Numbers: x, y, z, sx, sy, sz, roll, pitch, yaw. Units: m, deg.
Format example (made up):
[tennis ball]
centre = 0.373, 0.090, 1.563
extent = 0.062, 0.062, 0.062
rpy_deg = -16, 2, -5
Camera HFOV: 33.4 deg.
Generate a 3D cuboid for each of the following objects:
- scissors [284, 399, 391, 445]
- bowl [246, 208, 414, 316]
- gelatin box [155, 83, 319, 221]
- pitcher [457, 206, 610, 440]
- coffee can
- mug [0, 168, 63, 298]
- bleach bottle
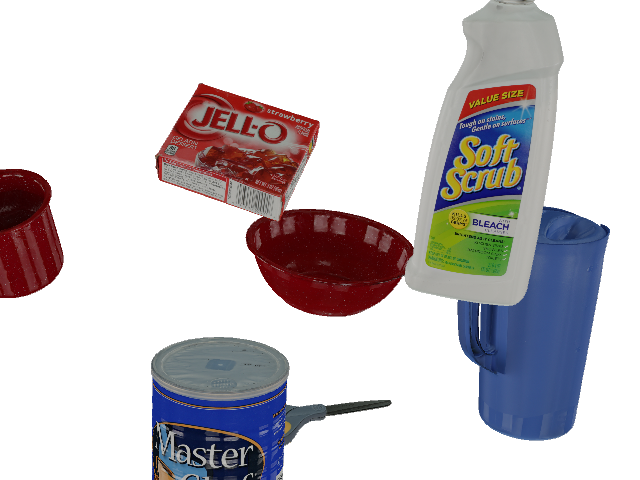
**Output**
[scissors]
centre = -0.008, 0.202, 1.190
extent = 0.201, 0.016, 0.096
rpy_deg = 3, 23, -11
[bowl]
centre = 0.007, 0.027, 1.008
extent = 0.162, 0.055, 0.162
rpy_deg = 6, 24, -3
[gelatin box]
centre = -0.054, -0.060, 0.707
extent = 0.089, 0.073, 0.030
rpy_deg = 19, -38, 6
[pitcher]
centre = 0.226, 0.092, 1.164
extent = 0.149, 0.243, 0.145
rpy_deg = 6, 19, 11
[coffee can]
centre = -0.078, 0.157, 0.811
extent = 0.103, 0.140, 0.103
rpy_deg = 3, 17, -1
[mug]
centre = -0.278, -0.011, 0.949
extent = 0.093, 0.081, 0.117
rpy_deg = -14, 42, -10
[bleach bottle]
centre = 0.126, -0.078, 0.819
extent = 0.103, 0.251, 0.068
rpy_deg = 10, 23, 15
